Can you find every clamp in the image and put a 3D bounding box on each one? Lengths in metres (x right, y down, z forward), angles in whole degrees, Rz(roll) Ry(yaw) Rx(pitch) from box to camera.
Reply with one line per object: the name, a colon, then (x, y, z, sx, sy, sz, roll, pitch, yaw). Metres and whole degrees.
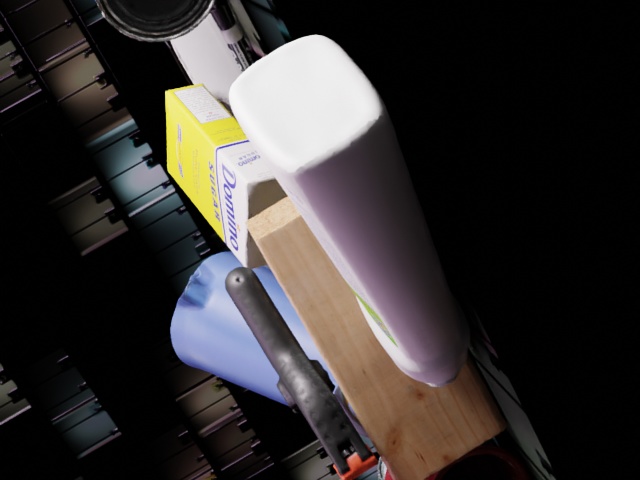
clamp: (-0.011, 0.106, 0.779, 0.171, 0.039, 0.120, 58, -179, 28)

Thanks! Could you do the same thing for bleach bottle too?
bleach bottle: (0.034, 0.005, 0.627, 0.103, 0.068, 0.250, 56, 177, 44)

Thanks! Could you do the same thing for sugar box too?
sugar box: (-0.087, -0.060, 0.963, 0.176, 0.048, 0.093, 50, 147, 45)

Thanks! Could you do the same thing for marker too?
marker: (-0.070, -0.169, 0.976, 0.121, 0.020, 0.020, 62, 176, -34)

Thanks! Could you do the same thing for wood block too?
wood block: (0.038, 0.059, 0.759, 0.206, 0.090, 0.091, 60, 176, -12)

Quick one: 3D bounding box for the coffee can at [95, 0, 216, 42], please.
coffee can: (-0.149, -0.235, 0.885, 0.102, 0.103, 0.140, 63, 175, -35)

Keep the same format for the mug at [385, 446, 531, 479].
mug: (0.110, 0.192, 0.803, 0.082, 0.117, 0.093, -169, 90, -68)

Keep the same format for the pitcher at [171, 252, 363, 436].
pitcher: (-0.021, 0.112, 1.105, 0.243, 0.149, 0.145, 21, 122, 35)

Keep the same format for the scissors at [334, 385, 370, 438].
scissors: (0.084, 0.164, 0.851, 0.202, 0.096, 0.016, 52, 137, 3)
